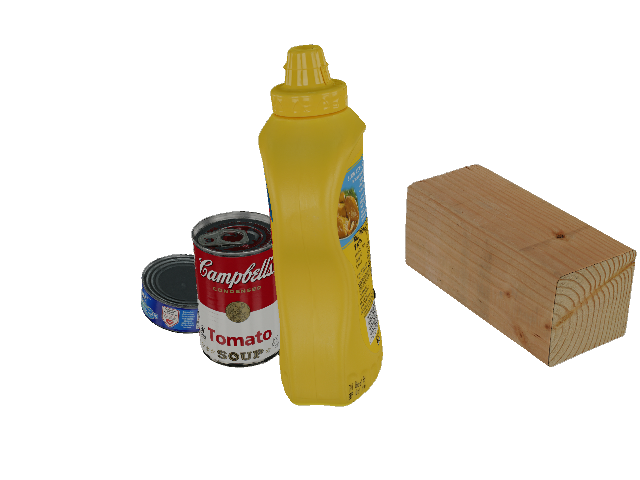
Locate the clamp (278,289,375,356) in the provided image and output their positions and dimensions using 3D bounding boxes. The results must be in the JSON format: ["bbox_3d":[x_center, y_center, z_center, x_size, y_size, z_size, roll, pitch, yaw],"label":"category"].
[{"bbox_3d":[-0.065,0.065,1.194,0.210,0.036,0.164,16,29,24],"label":"clamp"}]

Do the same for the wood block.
[{"bbox_3d":[0.173,0.015,0.968,0.090,0.090,0.206,-17,33,-27],"label":"wood block"}]

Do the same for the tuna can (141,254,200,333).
[{"bbox_3d":[-0.127,0.050,1.011,0.086,0.034,0.086,6,32,-4],"label":"tuna can"}]

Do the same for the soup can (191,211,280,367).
[{"bbox_3d":[-0.063,0.037,0.821,0.068,0.102,0.068,0,28,0],"label":"soup can"}]

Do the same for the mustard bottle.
[{"bbox_3d":[0.000,-0.012,0.592,0.058,0.192,0.096,0,21,13],"label":"mustard bottle"}]
